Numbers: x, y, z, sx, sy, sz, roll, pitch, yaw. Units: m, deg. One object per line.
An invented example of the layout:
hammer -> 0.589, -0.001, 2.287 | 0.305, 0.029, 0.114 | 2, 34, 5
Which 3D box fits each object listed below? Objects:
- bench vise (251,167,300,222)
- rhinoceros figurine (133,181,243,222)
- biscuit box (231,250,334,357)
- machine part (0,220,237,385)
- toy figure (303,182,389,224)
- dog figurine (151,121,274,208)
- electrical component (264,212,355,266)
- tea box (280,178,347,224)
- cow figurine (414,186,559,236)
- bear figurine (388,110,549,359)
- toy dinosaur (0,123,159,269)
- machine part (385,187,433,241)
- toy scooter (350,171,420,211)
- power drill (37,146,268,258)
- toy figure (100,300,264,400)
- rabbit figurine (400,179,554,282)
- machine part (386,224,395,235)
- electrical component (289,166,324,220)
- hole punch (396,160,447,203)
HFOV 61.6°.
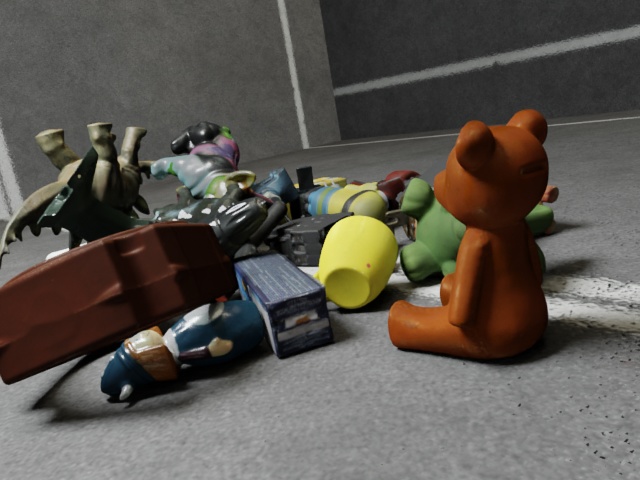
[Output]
bench vise -> -0.160, -0.043, 1.007 | 0.240, 0.128, 0.224 | -36, 31, -15
rhinoceros figurine -> -0.188, -0.021, 0.766 | 0.190, 0.073, 0.112 | -9, 38, 11
biscuit box -> -0.048, 0.061, 0.597 | 0.063, 0.059, 0.203 | -15, 15, -15
machine part -> -0.200, 0.054, 0.527 | 0.201, 0.087, 0.201 | -22, -2, 11
toy figure -> 0.042, -0.054, 0.965 | 0.180, 0.082, 0.089 | 12, 43, 40
dog figurine -> -0.158, -0.110, 0.899 | 0.219, 0.108, 0.191 | 14, 58, 35
electrical component -> -0.002, -0.003, 0.831 | 0.134, 0.058, 0.115 | -2, 18, 32
tea box -> -0.030, -0.088, 1.177 | 0.170, 0.068, 0.098 | -18, 15, -28
cow figurine -> 0.216, -0.033, 0.747 | 0.195, 0.085, 0.127 | -18, 22, -23
bear figurine -> 0.125, -0.003, 0.449 | 0.120, 0.195, 0.132 | -24, 18, -37
toy dinosaur -> -0.347, -0.078, 0.831 | 0.105, 0.198, 0.471 | -10, 10, 13
machine part -> 0.215, -0.052, 0.838 | 0.243, 0.079, 0.079 | -12, 14, -12
toy scooter -> 0.122, -0.094, 1.075 | 0.184, 0.075, 0.135 | -25, 26, -38
power drill -> -0.206, -0.020, 0.644 | 0.232, 0.207, 0.086 | -42, 33, 20
toy figure -> -0.131, 0.100, 0.507 | 0.154, 0.058, 0.064 | -17, -11, -21
rabbit figurine -> 0.173, -0.002, 0.591 | 0.159, 0.121, 0.170 | 11, -3, -4
machine part -> 0.075, 0.013, 0.760 | 0.084, 0.039, 0.139 | -14, 13, 19
electrical component -> -0.029, -0.088, 1.069 | 0.075, 0.119, 0.048 | -15, 14, -10
hole punch -> 0.204, -0.069, 0.940 | 0.116, 0.092, 0.142 | -37, 16, 4
